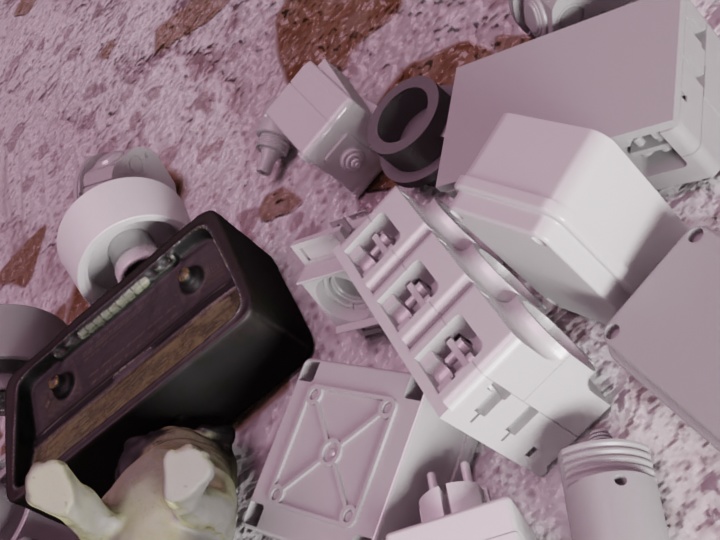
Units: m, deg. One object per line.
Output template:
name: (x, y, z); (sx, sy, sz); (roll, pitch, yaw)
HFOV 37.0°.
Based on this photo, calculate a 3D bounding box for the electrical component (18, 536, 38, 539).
electrical component: (-0.222, 0.242, 0.746); (0.061, 0.062, 0.096); (-39, 41, 20)

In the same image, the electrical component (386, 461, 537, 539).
electrical component: (0.050, 0.131, 0.537); (0.066, 0.047, 0.076); (-21, 48, 13)

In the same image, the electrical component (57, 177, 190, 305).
electrical component: (-0.178, -0.012, 0.849); (0.108, 0.108, 0.060); (-47, 45, 11)

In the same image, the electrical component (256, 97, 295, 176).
electrical component: (-0.067, -0.104, 0.852); (0.035, 0.035, 0.061); (2, 68, 47)

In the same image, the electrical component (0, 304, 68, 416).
electrical component: (-0.298, 0.084, 0.907); (0.108, 0.108, 0.060); (-32, 50, 27)

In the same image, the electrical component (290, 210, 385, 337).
electrical component: (0.000, 0.000, 0.681); (0.042, 0.081, 0.063); (-15, 32, 39)

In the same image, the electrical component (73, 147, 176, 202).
electrical component: (-0.203, -0.066, 0.933); (0.051, 0.080, 0.080); (-10, 56, 36)

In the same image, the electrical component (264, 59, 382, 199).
electrical component: (-0.015, -0.102, 0.774); (0.061, 0.062, 0.096); (-49, 39, 8)

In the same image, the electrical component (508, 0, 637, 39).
electrical component: (0.135, -0.166, 0.650); (0.080, 0.080, 0.051); (-43, 45, 16)

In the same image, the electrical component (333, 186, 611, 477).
electrical component: (0.060, 0.026, 0.582); (0.061, 0.089, 0.150); (-47, 39, 11)

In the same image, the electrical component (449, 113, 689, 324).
electrical component: (0.109, -0.021, 0.546); (0.078, 0.113, 0.057); (23, 79, 51)

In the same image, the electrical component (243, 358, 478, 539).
electrical component: (0.002, 0.112, 0.608); (0.109, 0.056, 0.108); (3, 66, 47)

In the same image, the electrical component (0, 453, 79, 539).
electrical component: (-0.267, 0.191, 0.829); (0.108, 0.060, 0.108); (-27, 46, 32)

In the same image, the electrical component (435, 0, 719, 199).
electrical component: (0.127, -0.085, 0.614); (0.150, 0.062, 0.089); (-13, 55, 41)

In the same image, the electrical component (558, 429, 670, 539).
electrical component: (0.118, 0.111, 0.498); (0.043, 0.043, 0.081); (-29, 46, 30)

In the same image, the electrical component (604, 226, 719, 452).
electrical component: (0.174, 0.040, 0.478); (0.078, 0.057, 0.113); (-51, 39, 7)
